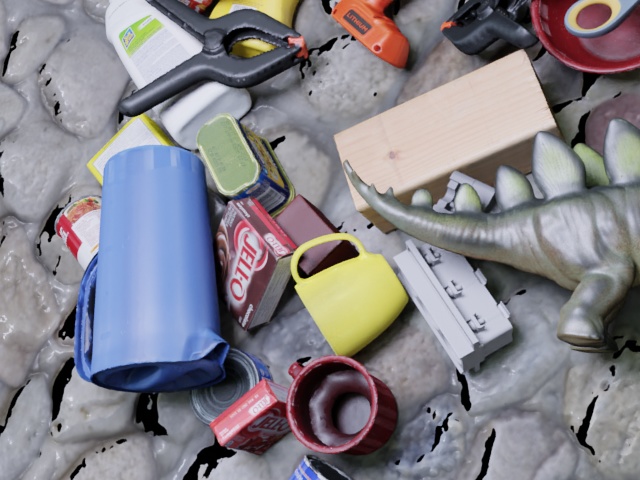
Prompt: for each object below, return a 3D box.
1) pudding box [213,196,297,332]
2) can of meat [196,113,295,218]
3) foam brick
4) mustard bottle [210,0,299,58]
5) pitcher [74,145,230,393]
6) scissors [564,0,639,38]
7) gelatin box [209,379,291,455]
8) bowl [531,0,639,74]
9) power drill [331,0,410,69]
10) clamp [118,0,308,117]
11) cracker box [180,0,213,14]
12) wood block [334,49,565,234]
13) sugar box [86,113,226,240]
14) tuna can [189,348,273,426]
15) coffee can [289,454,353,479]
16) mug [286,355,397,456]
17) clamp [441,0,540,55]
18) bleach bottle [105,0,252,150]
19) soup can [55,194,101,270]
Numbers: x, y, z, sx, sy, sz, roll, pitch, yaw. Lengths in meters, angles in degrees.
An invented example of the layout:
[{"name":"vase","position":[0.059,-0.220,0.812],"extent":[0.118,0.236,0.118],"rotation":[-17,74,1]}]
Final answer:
[{"name":"pudding box","position":[-0.073,0.025,1.115],"extent":[0.090,0.039,0.114],"rotation":[50,136,29]},{"name":"can of meat","position":[-0.082,-0.080,1.158],"extent":[0.057,0.083,0.102],"rotation":[-34,63,11]},{"name":"foam brick","position":[-0.007,0.001,1.118],"extent":[0.053,0.051,0.078],"rotation":[-45,61,6]},{"name":"mustard bottle","position":[-0.057,-0.306,1.234],"extent":[0.096,0.058,0.191],"rotation":[17,81,28]},{"name":"pitcher","position":[-0.177,0.033,1.099],"extent":[0.149,0.145,0.243],"rotation":[0,68,-12]},{"name":"scissors","position":[0.317,-0.229,1.003],"extent":[0.202,0.016,0.096],"rotation":[13,82,27]},{"name":"gelatin box","position":[-0.057,0.178,1.061],"extent":[0.073,0.089,0.030],"rotation":[-39,62,8]},{"name":"bowl","position":[0.294,-0.228,1.055],"extent":[0.162,0.055,0.162],"rotation":[-7,71,22]},{"name":"power drill","position":[0.108,-0.278,1.119],"extent":[0.188,0.057,0.185],"rotation":[-54,46,14]},{"name":"clamp","position":[-0.120,-0.201,1.168],"extent":[0.210,0.036,0.164],"rotation":[8,71,13]},{"name":"cracker box","position":[-0.114,-0.380,1.225],"extent":[0.072,0.164,0.213],"rotation":[23,83,-14]},{"name":"wood block","position":[0.131,-0.095,1.066],"extent":[0.206,0.090,0.091],"rotation":[-23,67,16]},{"name":"sugar box","position":[-0.182,-0.055,1.218],"extent":[0.093,0.048,0.176],"rotation":[-44,65,6]},{"name":"tuna can","position":[-0.094,0.157,1.116],"extent":[0.086,0.033,0.086],"rotation":[-7,71,22]},{"name":"coffee can","position":[-0.013,0.288,0.998],"extent":[0.103,0.102,0.140],"rotation":[35,89,29]},{"name":"mug","position":[0.017,0.158,1.039],"extent":[0.117,0.081,0.093],"rotation":[34,89,29]},{"name":"clamp","position":[0.177,-0.220,1.061],"extent":[0.172,0.039,0.120],"rotation":[-25,33,57]},{"name":"bleach bottle","position":[-0.183,-0.224,1.263],"extent":[0.102,0.068,0.251],"rotation":[-38,60,5]},{"name":"soup can","position":[-0.247,0.006,1.213],"extent":[0.068,0.068,0.102],"rotation":[-45,62,5]}]
